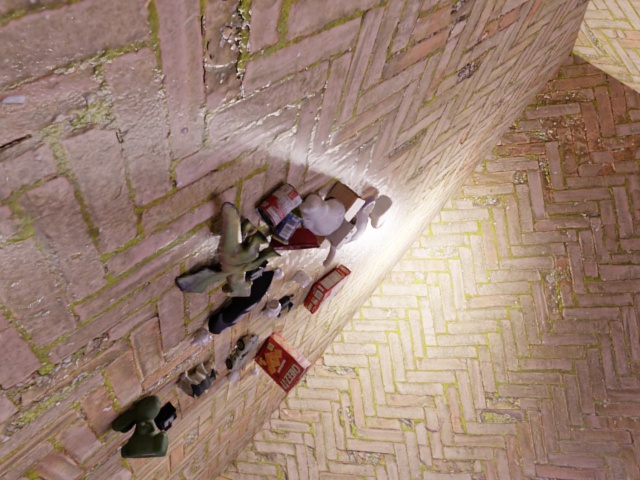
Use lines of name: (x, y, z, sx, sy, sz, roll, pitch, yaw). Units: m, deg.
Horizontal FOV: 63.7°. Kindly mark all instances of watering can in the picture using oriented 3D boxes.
watering can: (0.080, -0.019, 1.865, 0.343, 0.105, 0.225, -54, 162, 18)

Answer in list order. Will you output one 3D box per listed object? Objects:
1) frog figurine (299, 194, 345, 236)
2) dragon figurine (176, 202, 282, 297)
frog figurine: (0.005, -0.076, 1.517, 0.137, 0.123, 0.159, -18, 174, 5)
dragon figurine: (-0.235, 0.053, 1.241, 0.243, 0.124, 0.404, -40, 154, -3)
